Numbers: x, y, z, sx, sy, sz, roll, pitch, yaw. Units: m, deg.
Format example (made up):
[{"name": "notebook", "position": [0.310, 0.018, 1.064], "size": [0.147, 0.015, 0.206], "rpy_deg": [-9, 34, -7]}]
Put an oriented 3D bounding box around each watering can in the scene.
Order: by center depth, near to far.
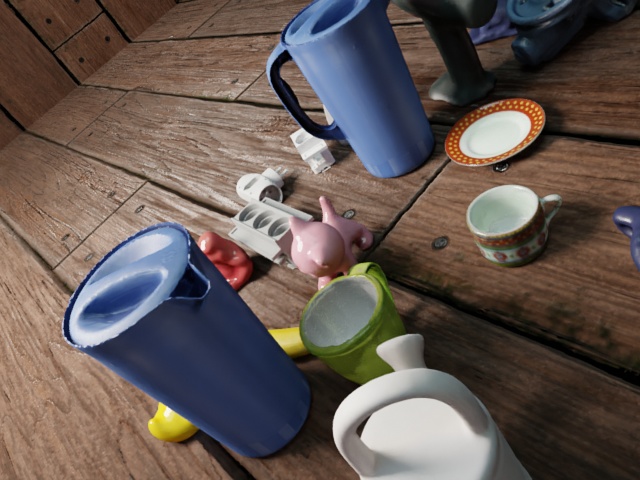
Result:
[{"name": "watering can", "position": [0.074, 0.146, 0.402], "size": [0.101, 0.195, 0.172], "rpy_deg": [-38, 36, -3]}]

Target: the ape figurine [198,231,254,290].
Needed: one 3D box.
[{"name": "ape figurine", "position": [-0.137, 0.026, 0.792], "size": [0.077, 0.092, 0.076], "rpy_deg": [-9, 44, 32]}]

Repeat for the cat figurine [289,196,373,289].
[{"name": "cat figurine", "position": [0.006, 0.002, 0.683], "size": [0.067, 0.118, 0.128], "rpy_deg": [-14, 41, 26]}]

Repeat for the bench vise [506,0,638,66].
[{"name": "bench vise", "position": [0.325, -0.377, 0.769], "size": [0.207, 0.220, 0.121], "rpy_deg": [-44, 37, -12]}]

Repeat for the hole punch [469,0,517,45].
[{"name": "hole punch", "position": [0.280, -0.384, 0.924], "size": [0.100, 0.091, 0.109], "rpy_deg": [-5, 46, 35]}]

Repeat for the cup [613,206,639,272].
[{"name": "cup", "position": [0.290, 0.022, 0.454], "size": [0.092, 0.095, 0.117], "rpy_deg": [-42, 36, -8]}]

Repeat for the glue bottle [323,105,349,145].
[{"name": "glue bottle", "position": [0.029, -0.224, 0.873], "size": [0.078, 0.174, 0.037], "rpy_deg": [-11, 42, 29]}]

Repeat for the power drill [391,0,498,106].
[{"name": "power drill", "position": [0.167, -0.302, 0.820], "size": [0.076, 0.209, 0.228], "rpy_deg": [-43, 37, -10]}]

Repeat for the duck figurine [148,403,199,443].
[{"name": "duck figurine", "position": [-0.168, 0.172, 0.659], "size": [0.077, 0.086, 0.105], "rpy_deg": [4, 51, 41]}]
